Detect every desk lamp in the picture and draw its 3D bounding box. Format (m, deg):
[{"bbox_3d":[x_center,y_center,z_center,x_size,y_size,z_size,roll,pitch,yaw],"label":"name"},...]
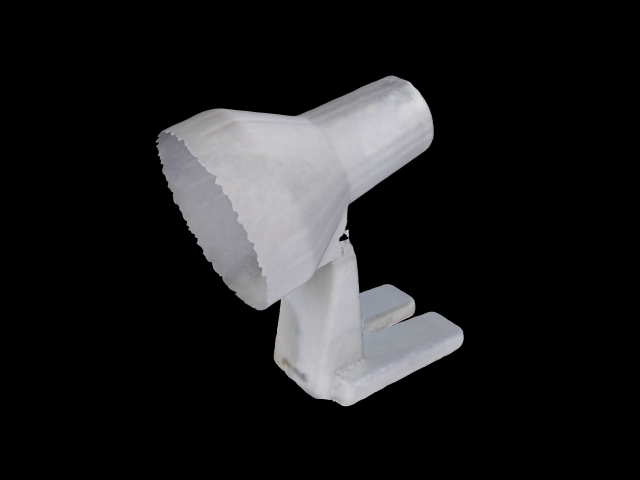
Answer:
[{"bbox_3d":[0.004,0.001,0.400,0.204,0.214,0.117,-18,32,-31],"label":"desk lamp"}]
